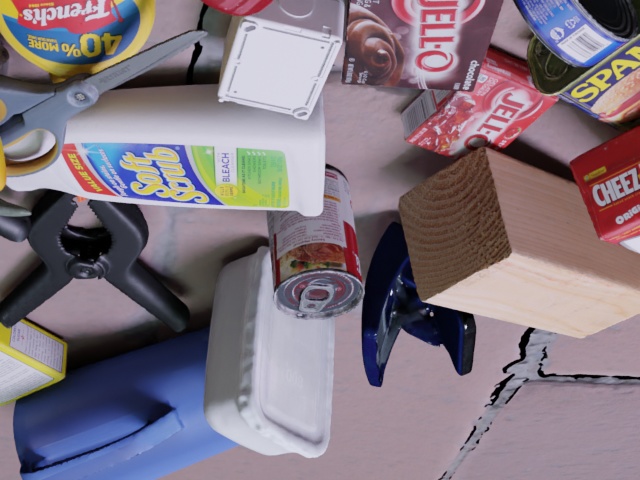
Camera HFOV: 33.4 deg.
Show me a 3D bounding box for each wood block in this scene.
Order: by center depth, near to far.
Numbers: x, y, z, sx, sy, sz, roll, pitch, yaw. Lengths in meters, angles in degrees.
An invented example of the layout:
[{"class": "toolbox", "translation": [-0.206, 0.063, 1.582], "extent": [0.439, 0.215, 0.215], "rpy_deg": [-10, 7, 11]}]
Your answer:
[{"class": "wood block", "translation": [0.168, 0.009, 0.836], "extent": [0.205, 0.091, 0.090], "rpy_deg": [15, 145, -42]}]

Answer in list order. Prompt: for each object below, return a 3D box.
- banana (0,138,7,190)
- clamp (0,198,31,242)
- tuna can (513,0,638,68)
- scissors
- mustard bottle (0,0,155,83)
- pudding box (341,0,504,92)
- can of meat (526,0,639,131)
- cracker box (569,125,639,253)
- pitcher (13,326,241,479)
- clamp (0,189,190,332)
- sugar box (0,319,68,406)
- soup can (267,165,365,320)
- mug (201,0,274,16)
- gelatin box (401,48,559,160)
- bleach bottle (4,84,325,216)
[{"class": "banana", "translation": [-0.193, -0.105, 0.588], "extent": [0.069, 0.037, 0.198], "rpy_deg": [29, 132, -1]}, {"class": "clamp", "translation": [-0.304, -0.041, 0.768], "extent": [0.120, 0.039, 0.171], "rpy_deg": [-18, 136, 18]}, {"class": "tuna can", "translation": [0.151, -0.147, 0.643], "extent": [0.086, 0.086, 0.034], "rpy_deg": [22, 138, -35]}, {"class": "scissors", "translation": [-0.161, -0.095, 0.631], "extent": [0.096, 0.016, 0.202], "rpy_deg": [29, 139, -28]}, {"class": "mustard bottle", "translation": [-0.144, -0.150, 0.618], "extent": [0.096, 0.058, 0.192], "rpy_deg": [0, 145, -7]}, {"class": "pudding box", "translation": [0.061, -0.138, 0.661], "extent": [0.090, 0.039, 0.113], "rpy_deg": [4, 156, -1]}, {"class": "can of meat", "translation": [0.204, -0.125, 0.710], "extent": [0.083, 0.057, 0.102], "rpy_deg": [20, 138, -37]}, {"class": "cracker box", "translation": [0.303, -0.048, 0.776], "extent": [0.164, 0.072, 0.213], "rpy_deg": [-28, 158, 30]}, {"class": "pitcher", "translation": [-0.157, 0.163, 0.995], "extent": [0.243, 0.149, 0.145], "rpy_deg": [-22, 142, 16]}, {"class": "clamp", "translation": [-0.196, 0.015, 0.864], "extent": [0.164, 0.036, 0.210], "rpy_deg": [-3, 143, -2]}, {"class": "sugar box", "translation": [-0.319, 0.087, 0.943], "extent": [0.093, 0.048, 0.176], "rpy_deg": [-24, 138, 23]}, {"class": "soup can", "translation": [-0.005, 0.001, 0.816], "extent": [0.068, 0.102, 0.068], "rpy_deg": [-4, 145, -3]}, {"class": "mug", "translation": [-0.028, -0.178, 0.583], "extent": [0.082, 0.093, 0.117], "rpy_deg": [-33, 174, 40]}, {"class": "gelatin box", "translation": [0.113, -0.094, 0.761], "extent": [0.073, 0.030, 0.089], "rpy_deg": [16, 140, -29]}, {"class": "bleach bottle", "translation": [-0.123, -0.061, 0.747], "extent": [0.250, 0.068, 0.102], "rpy_deg": [-2, 144, -2]}]
